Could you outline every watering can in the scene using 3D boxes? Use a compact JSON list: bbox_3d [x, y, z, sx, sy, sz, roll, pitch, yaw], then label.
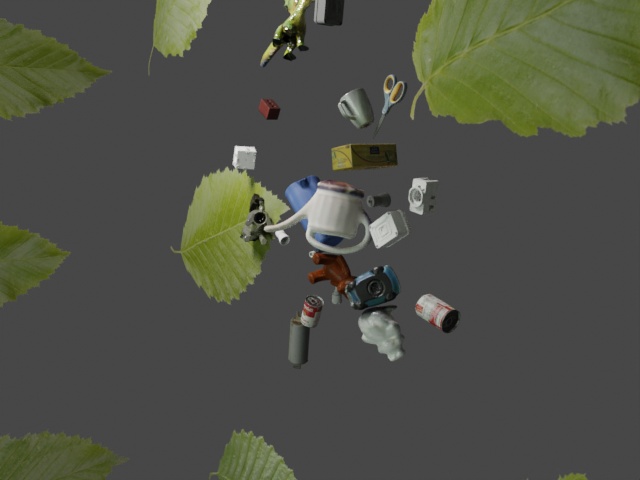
[{"bbox_3d":[0.005,-0.082,1.627,0.104,0.348,0.225,22,-100,-80],"label":"watering can"}]

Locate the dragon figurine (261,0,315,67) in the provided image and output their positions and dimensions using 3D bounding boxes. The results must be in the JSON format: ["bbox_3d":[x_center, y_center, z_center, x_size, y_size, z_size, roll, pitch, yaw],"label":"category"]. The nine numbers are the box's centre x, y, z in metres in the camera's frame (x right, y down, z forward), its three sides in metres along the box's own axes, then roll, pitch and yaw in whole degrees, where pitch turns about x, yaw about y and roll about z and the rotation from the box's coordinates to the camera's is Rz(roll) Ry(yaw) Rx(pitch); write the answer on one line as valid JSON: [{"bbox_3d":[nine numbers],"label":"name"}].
[{"bbox_3d":[-0.109,-0.786,1.838,0.409,0.121,0.245,-4,75,55],"label":"dragon figurine"}]

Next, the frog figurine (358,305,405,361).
[{"bbox_3d":[0.183,0.281,1.532,0.136,0.122,0.162,-24,63,35],"label":"frog figurine"}]
